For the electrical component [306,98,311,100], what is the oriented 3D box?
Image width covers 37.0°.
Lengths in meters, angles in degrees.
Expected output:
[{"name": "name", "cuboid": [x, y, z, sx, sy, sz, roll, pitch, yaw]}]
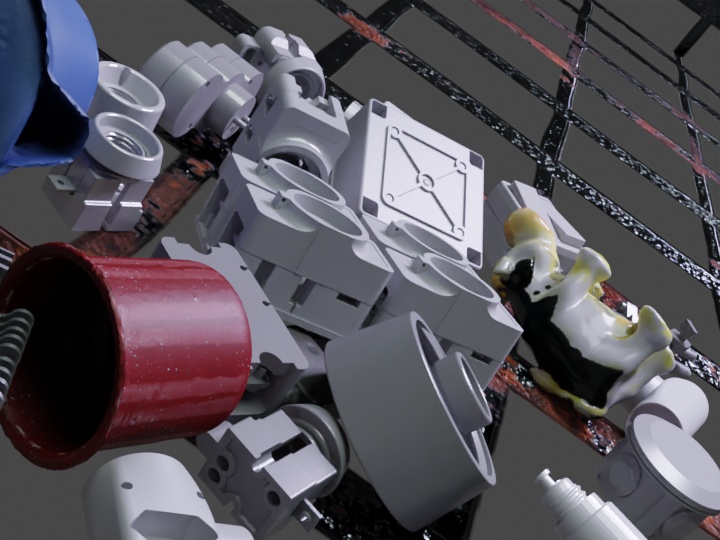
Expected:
[{"name": "electrical component", "cuboid": [-0.020, -0.092, 0.834, 0.081, 0.043, 0.043, 37, 26, 0]}]

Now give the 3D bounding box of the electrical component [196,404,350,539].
[{"name": "electrical component", "cuboid": [-0.037, 0.092, 0.511, 0.066, 0.048, 0.055, 45, 35, 17]}]

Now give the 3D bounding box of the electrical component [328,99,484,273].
[{"name": "electrical component", "cuboid": [0.032, -0.050, 0.778, 0.109, 0.056, 0.108, 24, 51, -25]}]

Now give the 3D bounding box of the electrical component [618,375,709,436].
[{"name": "electrical component", "cuboid": [0.221, 0.099, 0.818, 0.079, 0.043, 0.077, 46, 27, 17]}]

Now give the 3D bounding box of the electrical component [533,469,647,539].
[{"name": "electrical component", "cuboid": [0.133, 0.150, 0.631, 0.078, 0.040, 0.040, 47, 28, 20]}]

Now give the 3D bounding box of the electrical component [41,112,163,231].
[{"name": "electrical component", "cuboid": [-0.143, -0.055, 0.608, 0.066, 0.055, 0.048, -2, 45, -52]}]

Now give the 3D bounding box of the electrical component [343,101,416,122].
[{"name": "electrical component", "cuboid": [0.000, -0.114, 0.892, 0.076, 0.047, 0.083, 36, 26, 1]}]

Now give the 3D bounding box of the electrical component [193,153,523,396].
[{"name": "electrical component", "cuboid": [0.000, 0.000, 0.664, 0.186, 0.060, 0.105, 24, 16, -25]}]

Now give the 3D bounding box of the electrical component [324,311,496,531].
[{"name": "electrical component", "cuboid": [0.033, 0.073, 0.558, 0.108, 0.060, 0.108, 61, 9, -17]}]

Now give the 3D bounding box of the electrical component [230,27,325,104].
[{"name": "electrical component", "cuboid": [-0.063, -0.156, 0.872, 0.078, 0.058, 0.057, 13, 32, -41]}]

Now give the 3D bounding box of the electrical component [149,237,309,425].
[{"name": "electrical component", "cuboid": [-0.077, 0.036, 0.541, 0.050, 0.055, 0.089, 6, 40, -47]}]

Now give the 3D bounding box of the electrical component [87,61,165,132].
[{"name": "electrical component", "cuboid": [-0.154, -0.097, 0.671, 0.055, 0.047, 0.055, 29, 27, -17]}]

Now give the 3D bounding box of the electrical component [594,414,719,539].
[{"name": "electrical component", "cuboid": [0.202, 0.140, 0.720, 0.080, 0.051, 0.080, 29, 27, -16]}]

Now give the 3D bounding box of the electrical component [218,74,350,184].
[{"name": "electrical component", "cuboid": [-0.051, -0.073, 0.712, 0.050, 0.089, 0.055, 23, 29, -26]}]

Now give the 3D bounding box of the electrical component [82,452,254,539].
[{"name": "electrical component", "cuboid": [-0.068, 0.119, 0.430, 0.079, 0.043, 0.077, 17, 32, -35]}]

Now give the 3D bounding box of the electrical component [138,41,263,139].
[{"name": "electrical component", "cuboid": [-0.098, -0.117, 0.751, 0.074, 0.052, 0.138, 39, 16, 4]}]

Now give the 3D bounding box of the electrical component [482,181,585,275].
[{"name": "electrical component", "cuboid": [0.144, -0.024, 0.905, 0.062, 0.061, 0.096, 17, 32, -34]}]
